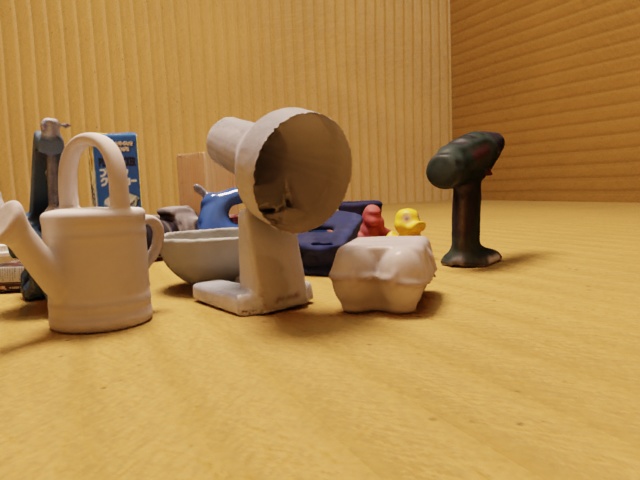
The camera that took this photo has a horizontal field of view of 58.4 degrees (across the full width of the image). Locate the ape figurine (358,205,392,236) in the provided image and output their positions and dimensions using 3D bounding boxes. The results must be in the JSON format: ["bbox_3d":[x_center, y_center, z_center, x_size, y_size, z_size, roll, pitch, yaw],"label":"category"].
[{"bbox_3d":[0.094,-0.018,1.042,0.078,0.092,0.076,-3,6,-8],"label":"ape figurine"}]

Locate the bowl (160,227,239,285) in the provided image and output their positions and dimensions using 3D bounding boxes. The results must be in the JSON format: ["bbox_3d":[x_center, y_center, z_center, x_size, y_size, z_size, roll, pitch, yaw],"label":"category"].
[{"bbox_3d":[-0.135,0.026,0.777,0.167,0.075,0.167,-2,6,0],"label":"bowl"}]

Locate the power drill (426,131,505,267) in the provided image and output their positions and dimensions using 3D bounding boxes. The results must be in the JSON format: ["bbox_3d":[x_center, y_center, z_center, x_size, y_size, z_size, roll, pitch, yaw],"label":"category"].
[{"bbox_3d":[0.238,-0.068,0.897,0.075,0.208,0.230,2,7,35],"label":"power drill"}]

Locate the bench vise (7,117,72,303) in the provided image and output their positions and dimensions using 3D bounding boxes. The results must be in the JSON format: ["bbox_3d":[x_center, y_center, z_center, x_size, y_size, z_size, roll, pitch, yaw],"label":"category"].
[{"bbox_3d":[-0.339,-0.031,0.694,0.206,0.220,0.122,2,7,39],"label":"bench vise"}]

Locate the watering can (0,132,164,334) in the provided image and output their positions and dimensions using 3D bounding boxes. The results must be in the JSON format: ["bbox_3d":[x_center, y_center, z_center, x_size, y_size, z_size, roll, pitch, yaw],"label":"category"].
[{"bbox_3d":[-0.230,-0.010,0.574,0.100,0.194,0.173,-1,6,13],"label":"watering can"}]

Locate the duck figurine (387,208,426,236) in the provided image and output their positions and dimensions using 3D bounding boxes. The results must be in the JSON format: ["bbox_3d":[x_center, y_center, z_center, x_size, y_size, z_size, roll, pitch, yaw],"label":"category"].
[{"bbox_3d":[0.147,-0.011,0.983,0.078,0.086,0.104,-5,6,-26],"label":"duck figurine"}]

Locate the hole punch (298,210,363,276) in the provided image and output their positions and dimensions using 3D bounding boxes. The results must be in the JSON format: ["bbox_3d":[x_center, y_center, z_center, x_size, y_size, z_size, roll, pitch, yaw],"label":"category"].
[{"bbox_3d":[0.008,0.003,0.866,0.108,0.091,0.101,1,6,26],"label":"hole punch"}]

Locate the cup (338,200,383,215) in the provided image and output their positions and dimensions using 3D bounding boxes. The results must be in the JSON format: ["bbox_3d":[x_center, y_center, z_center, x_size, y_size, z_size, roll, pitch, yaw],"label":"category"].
[{"bbox_3d":[0.076,-0.034,1.194,0.092,0.095,0.117,-6,7,-35],"label":"cup"}]

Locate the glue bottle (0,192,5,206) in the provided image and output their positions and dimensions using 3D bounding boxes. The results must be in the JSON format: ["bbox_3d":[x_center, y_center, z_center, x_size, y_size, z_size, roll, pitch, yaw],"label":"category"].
[{"bbox_3d":[-0.634,-0.038,1.124,0.037,0.173,0.078,3,8,40],"label":"glue bottle"}]

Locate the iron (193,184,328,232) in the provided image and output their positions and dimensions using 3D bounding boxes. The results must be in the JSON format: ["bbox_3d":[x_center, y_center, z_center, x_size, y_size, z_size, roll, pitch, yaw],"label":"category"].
[{"bbox_3d":[-0.091,-0.028,0.964,0.258,0.141,0.118,-4,6,-13],"label":"iron"}]

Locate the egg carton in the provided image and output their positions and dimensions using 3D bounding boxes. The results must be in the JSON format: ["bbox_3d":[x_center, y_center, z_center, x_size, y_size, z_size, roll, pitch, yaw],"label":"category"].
[{"bbox_3d":[0.073,0.035,0.632,0.107,0.069,0.150,-1,6,14],"label":"egg carton"}]

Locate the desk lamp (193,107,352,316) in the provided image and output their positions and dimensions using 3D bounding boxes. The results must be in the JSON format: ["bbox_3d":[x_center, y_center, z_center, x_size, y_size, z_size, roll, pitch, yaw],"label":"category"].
[{"bbox_3d":[-0.064,-0.031,0.620,0.118,0.213,0.202,-7,7,-38],"label":"desk lamp"}]

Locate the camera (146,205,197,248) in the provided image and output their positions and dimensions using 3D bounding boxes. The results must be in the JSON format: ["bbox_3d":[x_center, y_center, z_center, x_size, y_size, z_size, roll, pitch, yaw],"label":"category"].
[{"bbox_3d":[-0.313,-0.015,1.129,0.142,0.101,0.137,2,7,34],"label":"camera"}]
